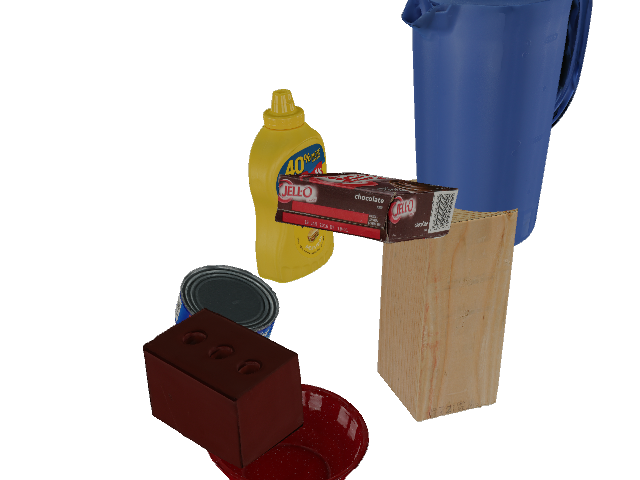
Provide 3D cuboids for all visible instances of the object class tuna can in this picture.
[{"bbox_3d":[-0.080,0.060,0.909,0.086,0.034,0.086,13,34,-9],"label":"tuna can"}]

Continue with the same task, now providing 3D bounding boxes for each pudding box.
[{"bbox_3d":[0.034,-0.025,0.758,0.090,0.039,0.113,12,8,29],"label":"pudding box"}]

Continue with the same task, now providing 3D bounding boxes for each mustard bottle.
[{"bbox_3d":[-0.031,-0.060,1.086,0.058,0.192,0.096,15,31,37],"label":"mustard bottle"}]

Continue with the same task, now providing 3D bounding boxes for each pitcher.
[{"bbox_3d":[0.151,-0.118,0.928,0.149,0.243,0.145,6,33,12],"label":"pitcher"}]

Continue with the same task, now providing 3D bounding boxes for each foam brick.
[{"bbox_3d":[-0.056,0.084,0.612,0.078,0.051,0.052,22,37,34],"label":"foam brick"}]

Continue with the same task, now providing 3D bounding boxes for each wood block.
[{"bbox_3d":[0.114,0.052,0.989,0.090,0.206,0.091,-10,30,-19],"label":"wood block"}]

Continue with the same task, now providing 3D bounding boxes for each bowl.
[{"bbox_3d":[-0.033,0.211,1.058,0.162,0.055,0.162,1,30,-1],"label":"bowl"}]
